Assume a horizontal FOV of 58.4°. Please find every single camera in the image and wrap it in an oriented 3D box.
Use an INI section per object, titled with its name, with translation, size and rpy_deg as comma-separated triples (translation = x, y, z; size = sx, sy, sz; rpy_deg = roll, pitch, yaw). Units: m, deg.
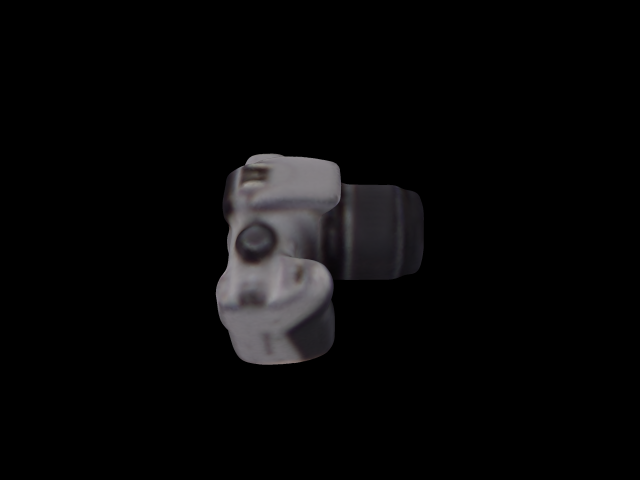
[camera]
translation = 0.004, 0.001, 0.400
size = 0.137, 0.101, 0.143
rpy_deg = 0, 53, 0
